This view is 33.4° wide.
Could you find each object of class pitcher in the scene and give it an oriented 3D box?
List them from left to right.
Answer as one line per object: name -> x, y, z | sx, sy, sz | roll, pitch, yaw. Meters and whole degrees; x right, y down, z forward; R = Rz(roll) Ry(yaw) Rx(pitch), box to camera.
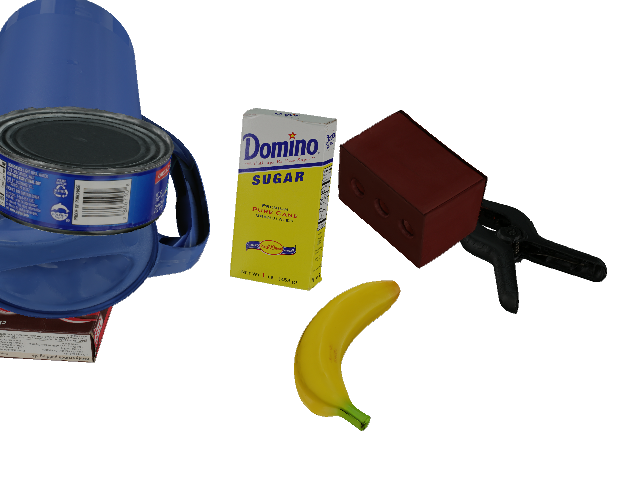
pitcher -> -0.175, -0.069, 0.765 | 0.145, 0.243, 0.149 | -23, -49, 10

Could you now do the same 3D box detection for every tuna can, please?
tuna can -> -0.113, -0.034, 0.502 | 0.086, 0.034, 0.086 | 8, 23, -4

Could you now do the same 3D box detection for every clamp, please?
clamp -> 0.205, 0.006, 1.083 | 0.120, 0.039, 0.171 | -7, 39, -19

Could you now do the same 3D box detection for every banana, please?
banana -> 0.018, 0.085, 0.866 | 0.069, 0.037, 0.197 | 20, 33, 1

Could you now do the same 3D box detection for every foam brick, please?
foam brick -> 0.056, -0.032, 0.663 | 0.051, 0.053, 0.078 | -33, 58, -25

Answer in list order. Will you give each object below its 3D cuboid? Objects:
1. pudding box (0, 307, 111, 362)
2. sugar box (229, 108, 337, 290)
pudding box -> -0.241, 0.063, 0.923 | 0.113, 0.039, 0.090 | 1, 32, 1
sugar box -> -0.039, -0.043, 1.104 | 0.093, 0.176, 0.048 | 9, 16, 15
